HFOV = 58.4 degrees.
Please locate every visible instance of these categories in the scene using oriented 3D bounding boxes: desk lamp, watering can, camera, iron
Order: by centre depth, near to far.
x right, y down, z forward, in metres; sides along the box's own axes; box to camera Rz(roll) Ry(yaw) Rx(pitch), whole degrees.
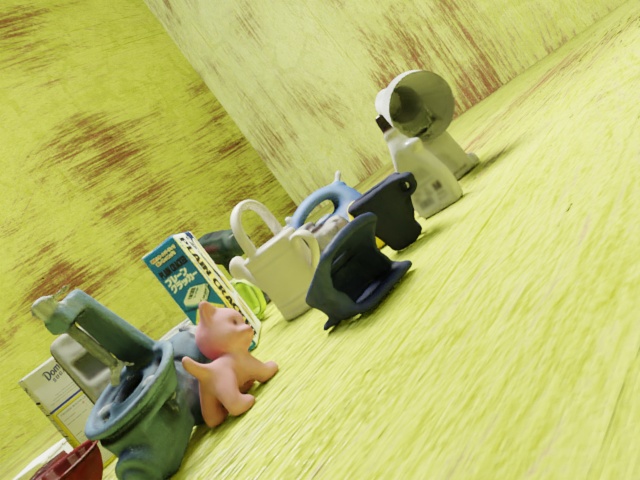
[{"bbox_3d":[-0.077,0.026,0.907,0.172,0.194,0.101,-35,5,18],"label":"watering can"},{"bbox_3d":[0.184,-0.195,1.034,0.118,0.213,0.203,-37,5,-3],"label":"desk lamp"},{"bbox_3d":[0.010,0.004,1.061,0.143,0.101,0.137,-34,5,26],"label":"camera"},{"bbox_3d":[0.001,-0.035,1.253,0.259,0.141,0.118,-39,5,-23],"label":"iron"}]

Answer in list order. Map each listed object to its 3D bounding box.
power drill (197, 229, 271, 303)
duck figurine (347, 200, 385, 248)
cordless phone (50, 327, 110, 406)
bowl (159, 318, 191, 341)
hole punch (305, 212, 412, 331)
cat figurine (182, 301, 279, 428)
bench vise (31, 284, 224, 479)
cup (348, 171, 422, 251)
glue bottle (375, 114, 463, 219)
[{"bbox_3d":[-0.197,0.067,1.293,0.076,0.208,0.229,-40,6,-35],"label":"power drill"},{"bbox_3d":[0.081,-0.030,0.961,0.077,0.086,0.104,-37,5,-4],"label":"duck figurine"},{"bbox_3d":[-0.233,0.168,0.725,0.094,0.185,0.148,-31,7,47],"label":"cordless phone"},{"bbox_3d":[-0.296,0.223,1.322,0.167,0.075,0.167,-37,5,4],"label":"bowl"},{"bbox_3d":[0.031,0.035,0.660,0.109,0.091,0.101,-41,6,-40],"label":"hole punch"},{"bbox_3d":[-0.113,0.127,0.650,0.067,0.118,0.128,-34,5,25],"label":"cat figurine"},{"bbox_3d":[-0.207,0.136,0.628,0.121,0.220,0.207,-36,5,4],"label":"bench vise"},{"bbox_3d":[0.108,-0.038,0.795,0.117,0.095,0.092,-31,7,48],"label":"cup"},{"bbox_3d":[0.139,-0.119,0.872,0.078,0.173,0.037,-33,7,39],"label":"glue bottle"}]
